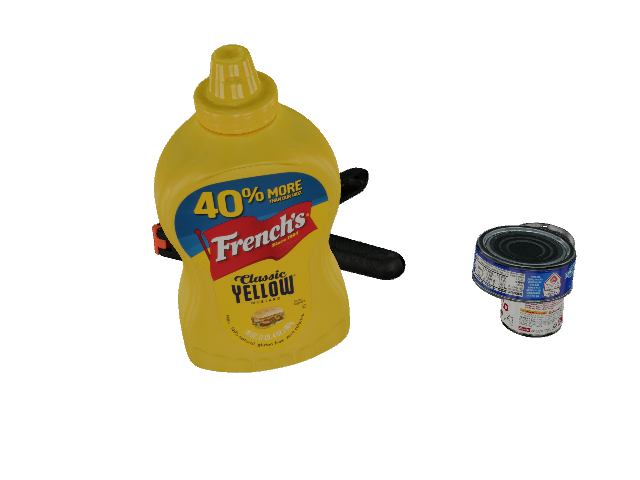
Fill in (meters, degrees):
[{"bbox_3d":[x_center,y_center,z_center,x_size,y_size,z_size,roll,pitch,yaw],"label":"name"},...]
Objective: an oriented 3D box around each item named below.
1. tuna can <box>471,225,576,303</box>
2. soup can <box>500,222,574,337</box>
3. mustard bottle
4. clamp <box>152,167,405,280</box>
[{"bbox_3d":[0.173,0.019,0.908,0.086,0.034,0.086,2,26,-1],"label":"tuna can"},{"bbox_3d":[0.225,0.041,1.115,0.068,0.102,0.068,0,31,0],"label":"soup can"},{"bbox_3d":[-0.036,-0.015,0.562,0.096,0.192,0.058,-9,40,-5],"label":"mustard bottle"},{"bbox_3d":[-0.039,-0.015,0.930,0.210,0.036,0.164,-2,31,-1],"label":"clamp"}]
